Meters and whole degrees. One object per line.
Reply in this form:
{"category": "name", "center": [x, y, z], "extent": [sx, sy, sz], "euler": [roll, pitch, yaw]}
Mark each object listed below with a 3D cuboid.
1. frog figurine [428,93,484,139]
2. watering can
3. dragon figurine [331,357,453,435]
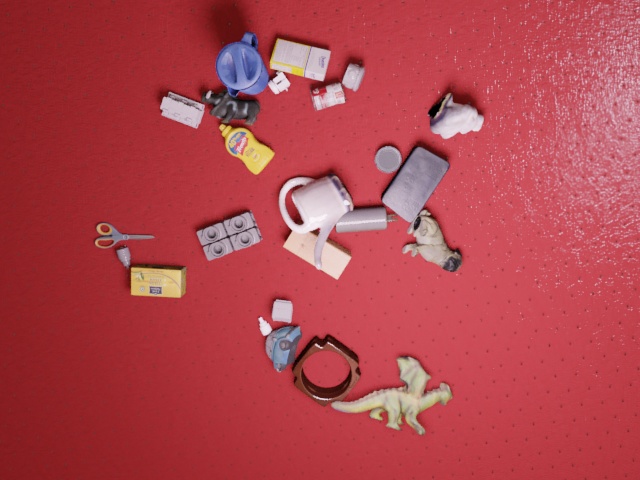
{"category": "frog figurine", "center": [0.430, -0.370, 1.618], "extent": [0.159, 0.126, 0.134], "euler": [29, 131, -11]}
{"category": "watering can", "center": [0.005, -0.081, 1.611], "extent": [0.225, 0.102, 0.354], "euler": [-26, 57, -4]}
{"category": "dragon figurine", "center": [0.262, 0.507, 1.732], "extent": [0.409, 0.122, 0.243], "euler": [18, 87, -11]}
